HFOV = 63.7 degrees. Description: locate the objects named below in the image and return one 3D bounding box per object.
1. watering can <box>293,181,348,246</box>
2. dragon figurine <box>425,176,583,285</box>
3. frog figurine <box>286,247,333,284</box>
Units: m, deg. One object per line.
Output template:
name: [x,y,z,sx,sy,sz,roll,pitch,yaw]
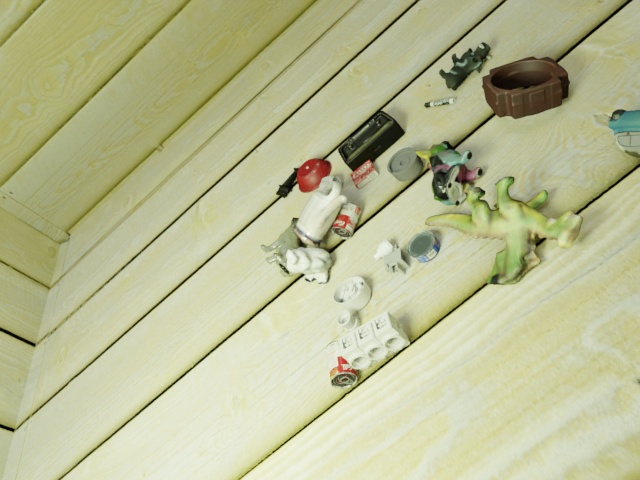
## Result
watering can: [0.005,-0.081,1.614,0.223,0.103,0.351,-60,10,7]
dragon figurine: [0.426,-0.008,1.239,0.405,0.121,0.248,-23,49,43]
frog figurine: [-0.042,0.059,1.588,0.123,0.157,0.139,-49,35,-4]
